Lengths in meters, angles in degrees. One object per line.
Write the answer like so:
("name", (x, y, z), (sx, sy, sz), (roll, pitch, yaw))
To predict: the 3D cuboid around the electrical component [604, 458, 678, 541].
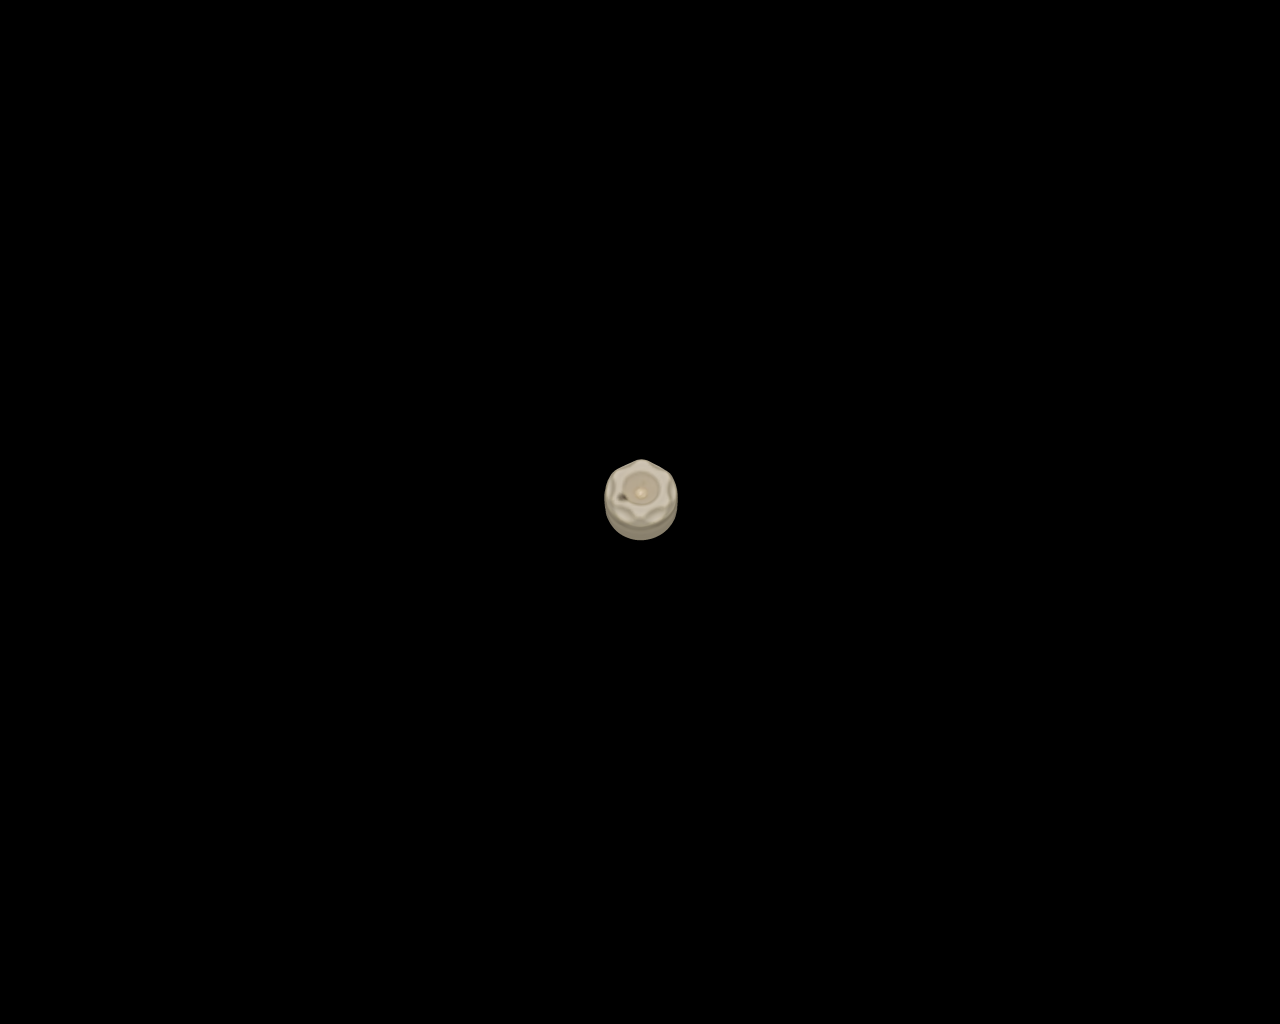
("electrical component", (0.001, -0.003, 0.650), (0.043, 0.043, 0.062), (0, -23, 0))
